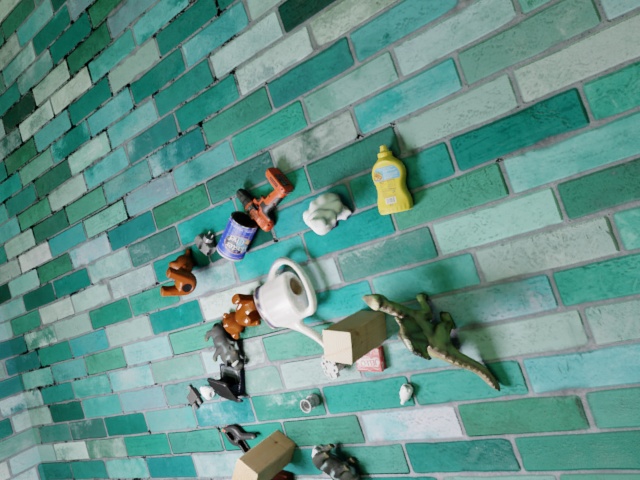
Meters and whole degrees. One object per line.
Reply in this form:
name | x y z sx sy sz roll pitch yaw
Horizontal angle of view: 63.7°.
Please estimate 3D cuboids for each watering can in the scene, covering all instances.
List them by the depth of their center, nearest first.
watering can | -0.091 0.230 1.662 0.221 0.104 0.350 -29 79 35

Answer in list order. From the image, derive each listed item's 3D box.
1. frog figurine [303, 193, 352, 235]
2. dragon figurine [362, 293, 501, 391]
frog figurine | 0.005 -0.077 1.525 0.136 0.160 0.123 -12 90 35
dragon figurine | 0.280 0.265 1.340 0.415 0.243 0.120 40 113 25
